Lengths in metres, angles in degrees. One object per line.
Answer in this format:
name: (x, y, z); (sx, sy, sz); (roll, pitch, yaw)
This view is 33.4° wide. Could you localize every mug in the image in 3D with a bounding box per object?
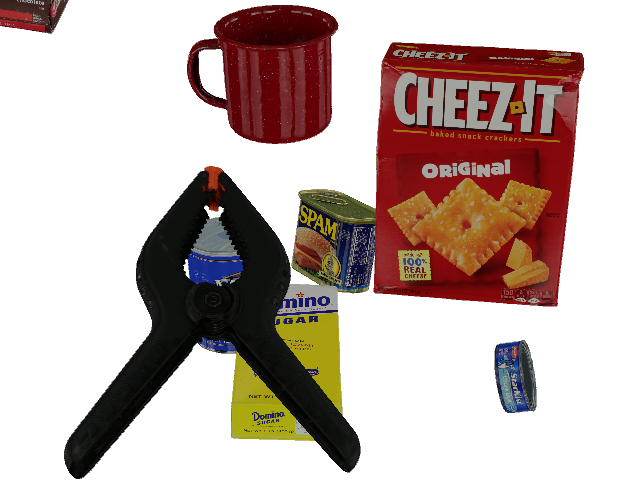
mug: (-0.045, -0.126, 0.817); (0.117, 0.081, 0.093); (1, 31, 4)

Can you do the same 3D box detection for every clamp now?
clamp: (-0.054, 0.049, 0.644); (0.164, 0.210, 0.036); (6, -33, -2)

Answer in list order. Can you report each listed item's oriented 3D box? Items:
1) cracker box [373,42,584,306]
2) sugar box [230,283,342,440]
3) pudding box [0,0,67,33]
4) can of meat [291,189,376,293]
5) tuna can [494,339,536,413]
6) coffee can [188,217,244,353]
cracker box: (0.132, -0.054, 0.915); (0.164, 0.214, 0.072); (5, 24, 10)
sugar box: (-0.029, 0.102, 0.946); (0.093, 0.048, 0.176); (2, 34, -3)
pudding box: (-0.252, -0.215, 0.874); (0.090, 0.039, 0.113); (8, 36, -4)
can of meat: (0.015, 0.000, 1.124); (0.057, 0.084, 0.102); (-4, 21, -35)
tuna can: (0.235, 0.164, 1.285); (0.034, 0.086, 0.086); (-10, -3, 19)
coffee can: (-0.111, 0.054, 1.321); (0.103, 0.140, 0.103); (-2, 26, 1)
